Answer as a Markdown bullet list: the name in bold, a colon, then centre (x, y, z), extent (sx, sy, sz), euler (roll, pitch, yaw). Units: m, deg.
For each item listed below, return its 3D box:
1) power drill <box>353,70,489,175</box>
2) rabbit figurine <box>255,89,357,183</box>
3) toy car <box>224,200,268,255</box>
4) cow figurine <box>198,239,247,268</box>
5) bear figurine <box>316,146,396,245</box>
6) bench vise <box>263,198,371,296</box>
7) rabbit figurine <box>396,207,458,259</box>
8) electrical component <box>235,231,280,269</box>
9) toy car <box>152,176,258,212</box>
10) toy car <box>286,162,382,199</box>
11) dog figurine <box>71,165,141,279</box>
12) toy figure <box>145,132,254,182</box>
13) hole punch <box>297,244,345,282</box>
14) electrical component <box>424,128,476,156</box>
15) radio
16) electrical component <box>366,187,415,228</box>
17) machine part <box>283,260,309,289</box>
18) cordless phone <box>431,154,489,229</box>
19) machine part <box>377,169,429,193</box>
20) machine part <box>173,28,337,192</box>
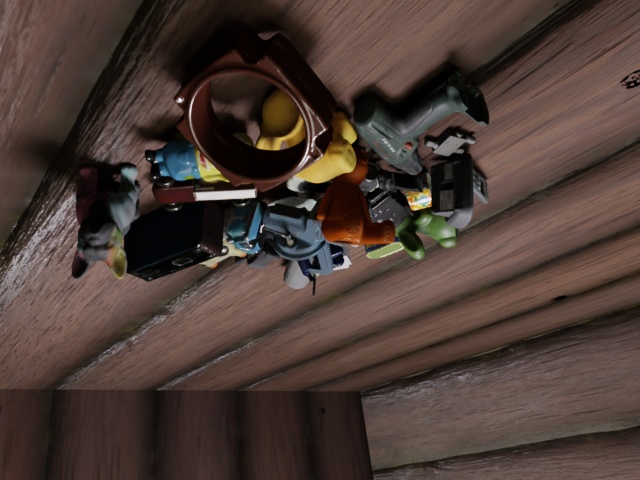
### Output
- **power drill**: centre (0.184, -0.200, 0.941), extent (0.207, 0.086, 0.232), euler (-16, 152, 39)
- **rabbit figurine**: centre (-0.037, -0.183, 0.903), extent (0.162, 0.122, 0.173), euler (-13, 142, 32)
- **toy car**: centre (-0.171, -0.031, 1.184), extent (0.103, 0.109, 0.161), euler (16, 167, 4)
- **cow figurine**: centre (-0.286, 0.024, 1.269), extent (0.195, 0.085, 0.127), euler (-18, 159, 27)
- **bear figurine**: centre (0.063, -0.091, 0.976), extent (0.120, 0.195, 0.132), euler (13, 170, -33)
- **bench vise**: centre (-0.005, 0.005, 1.142), extent (0.224, 0.129, 0.240), euler (4, 141, 14)
- **rabbit figurine**: centre (0.232, -0.036, 1.247), extent (0.170, 0.159, 0.121), euler (0, 168, 19)
- **electrical component**: centre (-0.157, 0.033, 1.336), extent (0.119, 0.075, 0.047), euler (-32, 145, 34)
- **toy car**: centre (-0.225, -0.104, 1.050), extent (0.202, 0.053, 0.089), euler (-6, 141, -1)
- **toy car**: centre (0.033, -0.124, 1.081), extent (0.202, 0.056, 0.073), euler (-2, 153, -17)
- **dog figurine**: centre (-0.394, -0.020, 0.986), extent (0.108, 0.219, 0.191), euler (3, 152, -15)
- **toy figure**: centre (-0.202, -0.147, 0.926), extent (0.180, 0.089, 0.082), euler (-8, 130, -1)
- **hole punch**: centre (-0.007, 0.015, 1.285), extent (0.116, 0.142, 0.092), euler (-19, 158, -10)
- **electrical component**: centre (0.251, -0.190, 1.041), extent (0.094, 0.021, 0.063), euler (7, 151, -25)
- **radio**: centre (-0.314, -0.003, 1.146), extent (0.230, 0.131, 0.073), euler (-20, 151, 24)
- **electrical component**: centre (0.123, -0.061, 1.185), extent (0.134, 0.058, 0.114), euler (-41, 131, 23)
- **machine part**: centre (-0.049, 0.068, 1.442), extent (0.079, 0.079, 0.243), euler (-1, 155, -15)
- **cordless phone**: centre (0.314, -0.087, 1.135), extent (0.089, 0.146, 0.184), euler (-10, 159, 37)
- **machine part**: centre (0.159, -0.115, 1.066), extent (0.084, 0.039, 0.139), euler (23, -166, 29)
- **machine part**: centre (-0.094, -0.182, 0.786), extent (0.201, 0.087, 0.200), euler (-25, 122, 34)
